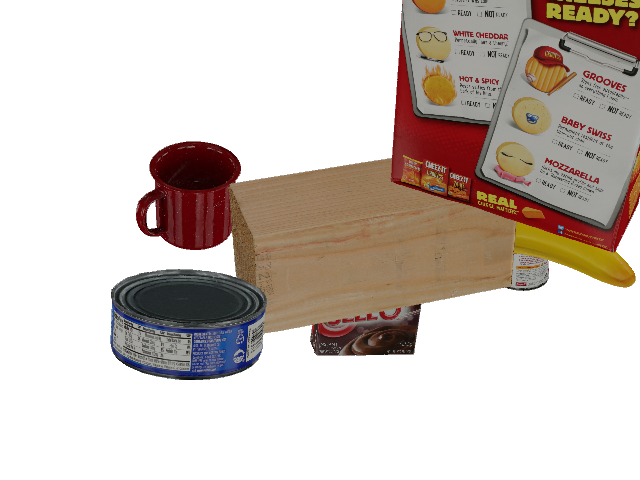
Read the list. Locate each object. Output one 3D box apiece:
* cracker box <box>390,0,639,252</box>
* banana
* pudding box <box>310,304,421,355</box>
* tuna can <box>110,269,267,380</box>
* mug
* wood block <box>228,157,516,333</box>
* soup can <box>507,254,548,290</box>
[{"bbox_3d":[0.136,-0.113,0.674,0.164,0.214,0.072,19,44,20],"label":"cracker box"},{"bbox_3d":[0.210,0.008,1.039,0.198,0.037,0.069,9,47,23],"label":"banana"},{"bbox_3d":[0.050,0.076,1.146,0.113,0.090,0.039,0,27,-12],"label":"pudding box"},{"bbox_3d":[-0.073,0.046,0.592,0.086,0.034,0.086,5,17,-2],"label":"tuna can"},{"bbox_3d":[-0.139,-0.040,1.103,0.117,0.081,0.093,-28,49,-35],"label":"mug"},{"bbox_3d":[0.039,-0.003,0.840,0.206,0.090,0.091,-10,31,-13],"label":"wood block"},{"bbox_3d":[0.236,-0.001,1.247,0.068,0.102,0.068,-3,30,2],"label":"soup can"}]
